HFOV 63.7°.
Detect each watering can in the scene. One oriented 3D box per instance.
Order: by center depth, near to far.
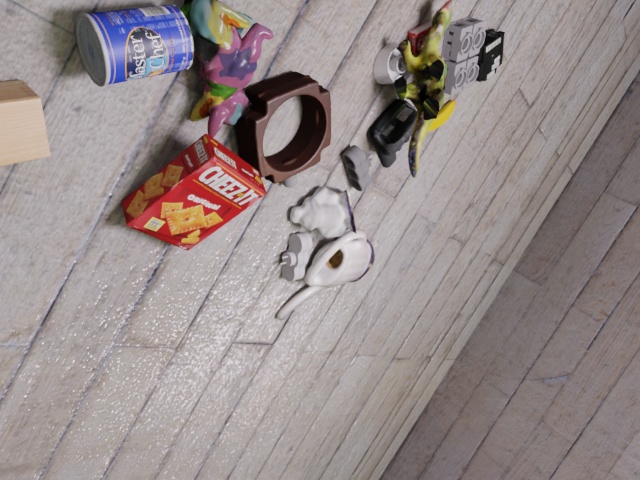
[{"bbox_3d":[0.027,0.094,1.459,0.105,0.342,0.224,50,26,24],"label":"watering can"}]

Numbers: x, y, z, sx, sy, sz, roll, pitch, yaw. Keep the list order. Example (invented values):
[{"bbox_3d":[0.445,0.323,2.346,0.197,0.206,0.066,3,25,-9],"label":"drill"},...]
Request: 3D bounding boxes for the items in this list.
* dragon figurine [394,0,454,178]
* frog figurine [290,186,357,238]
[{"bbox_3d":[0.280,-0.377,1.280,0.123,0.403,0.246,15,26,27],"label":"dragon figurine"},{"bbox_3d":[0.004,-0.066,1.317,0.159,0.134,0.125,-10,34,0],"label":"frog figurine"}]
